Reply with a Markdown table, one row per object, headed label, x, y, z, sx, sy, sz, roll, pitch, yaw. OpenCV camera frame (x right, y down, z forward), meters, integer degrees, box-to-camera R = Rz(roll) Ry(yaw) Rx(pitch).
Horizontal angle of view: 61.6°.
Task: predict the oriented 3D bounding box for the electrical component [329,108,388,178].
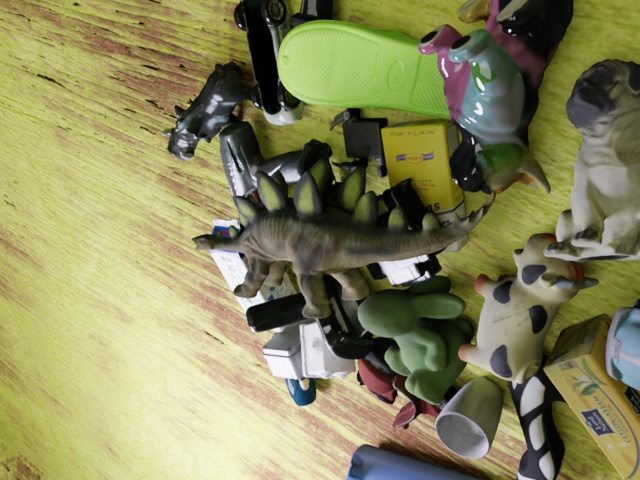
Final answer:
| label | x | y | z | sx | sy | sz | roll | pitch | yaw |
| --- | --- | --- | --- | --- | --- | --- | --- | --- | --- |
| electrical component | 0.056 | -0.138 | 0.760 | 0.078 | 0.045 | 0.102 | 14 | 122 | 33 |

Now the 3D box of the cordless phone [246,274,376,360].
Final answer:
| label | x | y | z | sx | sy | sz | roll | pitch | yaw |
| --- | --- | --- | --- | --- | --- | --- | --- | --- | --- |
| cordless phone | -0.016 | 0.131 | 0.847 | 0.088 | 0.184 | 0.147 | 95 | 157 | -54 |

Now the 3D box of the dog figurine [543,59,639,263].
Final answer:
| label | x | y | z | sx | sy | sz | roll | pitch | yaw |
| --- | --- | --- | --- | --- | --- | --- | --- | --- | --- |
| dog figurine | 0.309 | -0.077 | 0.582 | 0.121 | 0.172 | 0.190 | 1 | 78 | 2 |

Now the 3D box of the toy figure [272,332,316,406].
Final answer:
| label | x | y | z | sx | sy | sz | roll | pitch | yaw |
| --- | --- | --- | --- | --- | --- | --- | --- | --- | --- |
| toy figure | -0.051 | 0.246 | 1.047 | 0.064 | 0.058 | 0.154 | -12 | 101 | 35 |

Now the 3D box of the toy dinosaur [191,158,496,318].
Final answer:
| label | x | y | z | sx | sy | sz | roll | pitch | yaw |
| --- | --- | --- | --- | --- | --- | --- | --- | --- | --- |
| toy dinosaur | -0.001 | -0.002 | 0.714 | 0.472 | 0.105 | 0.198 | 3 | 111 | 32 |

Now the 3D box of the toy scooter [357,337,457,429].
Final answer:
| label | x | y | z | sx | sy | sz | roll | pitch | yaw |
| --- | --- | --- | --- | --- | --- | --- | --- | --- | --- |
| toy scooter | 0.130 | 0.251 | 0.898 | 0.184 | 0.075 | 0.135 | 34 | 132 | 13 |

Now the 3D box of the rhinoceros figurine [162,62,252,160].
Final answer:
| label | x | y | z | sx | sy | sz | roll | pitch | yaw |
| --- | --- | --- | --- | --- | --- | --- | --- | --- | --- |
| rhinoceros figurine | -0.180 | -0.201 | 0.867 | 0.073 | 0.112 | 0.190 | 51 | 126 | 1 |

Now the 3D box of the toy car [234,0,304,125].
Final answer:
| label | x | y | z | sx | sy | sz | roll | pitch | yaw |
| --- | --- | --- | --- | --- | --- | --- | --- | --- | --- |
| toy car | -0.071 | -0.269 | 0.784 | 0.074 | 0.056 | 0.201 | 9 | 117 | 42 |

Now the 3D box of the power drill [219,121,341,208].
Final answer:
| label | x | y | z | sx | sy | sz | roll | pitch | yaw |
| --- | --- | --- | --- | --- | --- | --- | --- | --- | --- |
| power drill | -0.062 | -0.083 | 0.867 | 0.208 | 0.086 | 0.231 | 7 | 125 | 43 |

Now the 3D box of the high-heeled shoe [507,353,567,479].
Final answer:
| label | x | y | z | sx | sy | sz | roll | pitch | yaw |
| --- | --- | --- | --- | --- | --- | --- | --- | --- | --- |
| high-heeled shoe | 0.290 | 0.269 | 0.779 | 0.145 | 0.086 | 0.248 | 34 | 126 | 24 |

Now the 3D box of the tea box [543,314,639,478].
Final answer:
| label | x | y | z | sx | sy | sz | roll | pitch | yaw |
| --- | --- | --- | --- | --- | --- | --- | --- | --- | --- |
| tea box | 0.364 | 0.191 | 0.664 | 0.169 | 0.098 | 0.068 | 53 | 134 | -1 |

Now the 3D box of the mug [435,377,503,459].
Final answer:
| label | x | y | z | sx | sy | sz | roll | pitch | yaw |
| --- | --- | --- | --- | --- | --- | --- | --- | --- | --- |
| mug | 0.229 | 0.265 | 0.803 | 0.081 | 0.107 | 0.109 | 30 | 132 | 24 |

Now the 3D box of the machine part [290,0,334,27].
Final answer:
| label | x | y | z | sx | sy | sz | roll | pitch | yaw |
| --- | --- | --- | --- | --- | --- | --- | --- | --- | --- |
| machine part | -0.001 | -0.321 | 0.712 | 0.084 | 0.039 | 0.138 | 32 | 131 | 27 |

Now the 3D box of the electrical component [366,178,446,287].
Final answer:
| label | x | y | z | sx | sy | sz | roll | pitch | yaw |
| --- | --- | --- | --- | --- | --- | --- | --- | --- | --- |
| electrical component | 0.105 | -0.003 | 0.728 | 0.115 | 0.058 | 0.134 | -25 | 96 | 51 |

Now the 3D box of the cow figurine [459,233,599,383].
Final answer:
| label | x | y | z | sx | sy | sz | roll | pitch | yaw |
| --- | --- | --- | --- | --- | --- | --- | --- | --- | --- |
| cow figurine | 0.260 | 0.085 | 0.675 | 0.127 | 0.085 | 0.194 | 26 | 107 | 52 |

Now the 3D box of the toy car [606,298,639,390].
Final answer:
| label | x | y | z | sx | sy | sz | roll | pitch | yaw |
| --- | --- | --- | --- | --- | --- | --- | --- | --- | --- |
| toy car | 0.399 | 0.124 | 0.565 | 0.162 | 0.103 | 0.109 | -2 | 112 | 0 |

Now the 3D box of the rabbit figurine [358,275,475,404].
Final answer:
| label | x | y | z | sx | sy | sz | roll | pitch | yaw |
| --- | --- | --- | --- | --- | --- | --- | --- | --- | --- |
| rabbit figurine | 0.138 | 0.127 | 0.763 | 0.170 | 0.121 | 0.159 | 40 | 103 | -23 |

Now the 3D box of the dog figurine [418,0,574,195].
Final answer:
| label | x | y | z | sx | sy | sz | roll | pitch | yaw |
| --- | --- | --- | --- | --- | --- | --- | --- | --- | --- |
| dog figurine | 0.210 | -0.154 | 0.591 | 0.219 | 0.191 | 0.109 | 53 | 177 | -32 |
